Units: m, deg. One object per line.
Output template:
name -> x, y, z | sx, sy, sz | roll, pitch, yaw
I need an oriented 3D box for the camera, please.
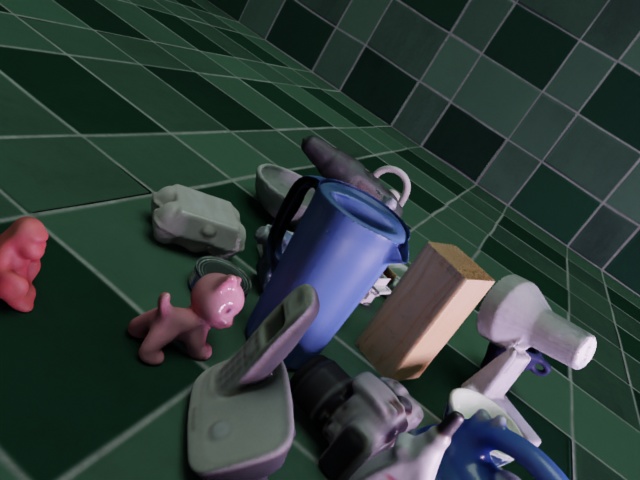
camera -> 0.041, 0.195, 0.691 | 0.136, 0.100, 0.144 | 43, 24, 25

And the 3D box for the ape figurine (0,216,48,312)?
ape figurine -> -0.316, 0.017, 0.601 | 0.076, 0.092, 0.078 | 31, 22, -3

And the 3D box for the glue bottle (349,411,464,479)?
glue bottle -> 0.090, 0.233, 0.581 | 0.078, 0.173, 0.037 | 34, 22, 4

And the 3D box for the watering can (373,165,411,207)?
watering can -> 0.123, -0.075, 1.242 | 0.101, 0.194, 0.173 | 30, 22, -5

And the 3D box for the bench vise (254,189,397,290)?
bench vise -> 0.014, 0.010, 0.883 | 0.208, 0.219, 0.121 | 10, 31, -43

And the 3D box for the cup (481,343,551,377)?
cup -> 0.352, 0.225, 1.052 | 0.117, 0.095, 0.092 | 40, 23, 19

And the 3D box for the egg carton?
egg carton -> -0.189, -0.027, 0.892 | 0.151, 0.069, 0.107 | 18, 26, -31

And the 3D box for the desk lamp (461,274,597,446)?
desk lamp -> 0.326, 0.191, 0.929 | 0.118, 0.213, 0.202 | 12, 29, -41

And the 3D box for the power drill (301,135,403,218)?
power drill -> 0.026, -0.057, 1.055 | 0.230, 0.208, 0.075 | 25, 23, -16

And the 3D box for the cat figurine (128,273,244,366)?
cat figurine -> -0.142, 0.079, 0.668 | 0.128, 0.117, 0.067 | 4, 35, -50

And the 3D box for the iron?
iron -> 0.220, 0.290, 0.677 | 0.119, 0.141, 0.257 | 8, 33, -46

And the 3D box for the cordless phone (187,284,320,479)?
cordless phone -> -0.056, 0.140, 0.567 | 0.094, 0.185, 0.147 | 22, 24, -24

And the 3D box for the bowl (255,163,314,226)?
bowl -> -0.066, -0.079, 1.160 | 0.168, 0.074, 0.167 | 27, 22, -12
